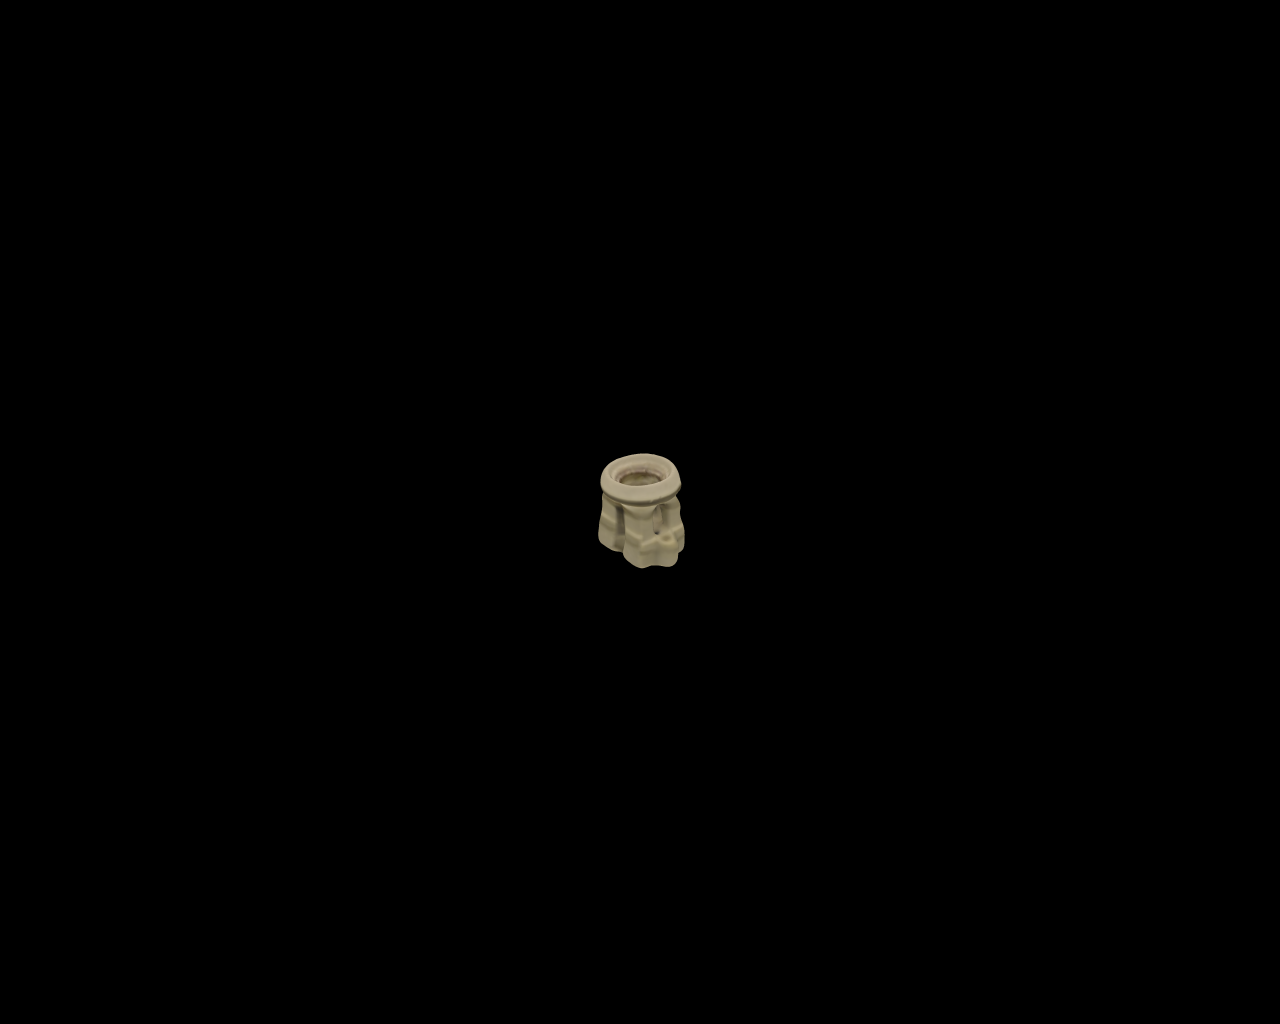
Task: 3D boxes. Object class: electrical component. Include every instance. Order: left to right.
[{"bbox_3d":[0.001,-0.003,0.650,0.048,0.055,0.066,-24,39,-34],"label":"electrical component"}]
